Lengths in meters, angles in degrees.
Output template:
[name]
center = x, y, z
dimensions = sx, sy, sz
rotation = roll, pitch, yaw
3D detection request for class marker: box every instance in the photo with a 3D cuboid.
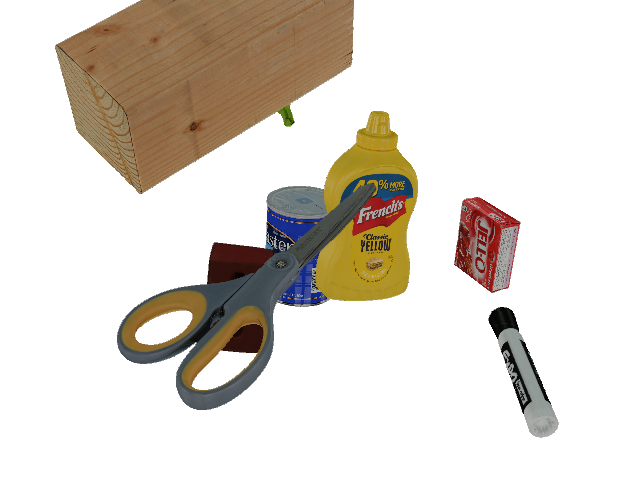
[marker]
center = 0.134, 0.084, 0.714
dimensions = 0.020, 0.020, 0.121
rotation = 0, 32, -6

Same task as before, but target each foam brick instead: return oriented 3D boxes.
[foam brick]
center = -0.068, 0.047, 0.882
dimensions = 0.053, 0.078, 0.051
rotation = 5, 14, -2

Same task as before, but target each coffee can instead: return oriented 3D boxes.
[coffee can]
center = -0.027, 0.007, 1.491
dimensions = 0.103, 0.140, 0.103
rotation = 3, 25, -2

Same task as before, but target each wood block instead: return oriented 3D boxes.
[wood block]
center = -0.080, -0.138, 0.802
dimensions = 0.205, 0.091, 0.090
rotation = -34, 60, -24

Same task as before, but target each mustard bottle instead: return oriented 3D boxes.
[mustard bottle]
center = 0.050, -0.036, 1.077
dimensions = 0.096, 0.192, 0.058
rotation = -2, 21, -19

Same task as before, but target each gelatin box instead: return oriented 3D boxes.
[gelatin box]
center = 0.191, 0.004, 1.233
dimensions = 0.030, 0.089, 0.073
rotation = -13, 32, -28

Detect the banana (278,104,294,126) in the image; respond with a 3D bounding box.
[banana]
center = -0.112, -0.166, 1.143
dimensions = 0.198, 0.037, 0.069
rotation = 9, 46, 18

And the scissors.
[scissors]
center = -0.043, 0.019, 0.616
dimensions = 0.096, 0.016, 0.201
rotation = 9, 41, 18
